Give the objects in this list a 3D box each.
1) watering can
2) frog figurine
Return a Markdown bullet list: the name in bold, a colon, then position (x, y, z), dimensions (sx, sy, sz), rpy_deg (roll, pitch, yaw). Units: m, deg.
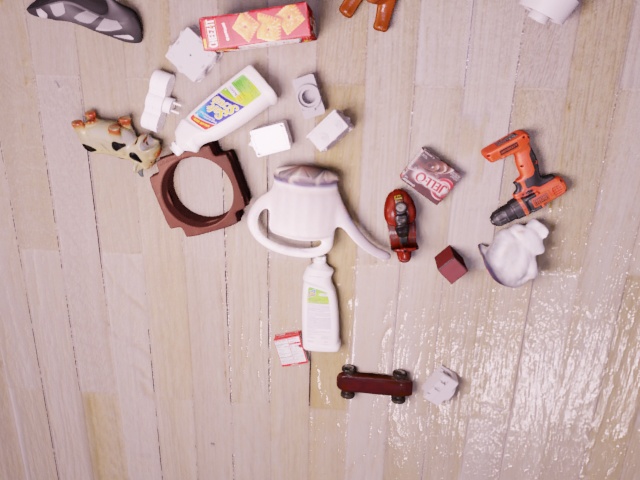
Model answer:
- **watering can**: position (0.004, -0.061, 1.207), dimensions (0.348, 0.105, 0.221), rpy_deg (6, 109, 2)
- **frog figurine**: position (0.464, 0.030, 1.199), dimensions (0.157, 0.124, 0.138), rpy_deg (-35, 85, 27)
